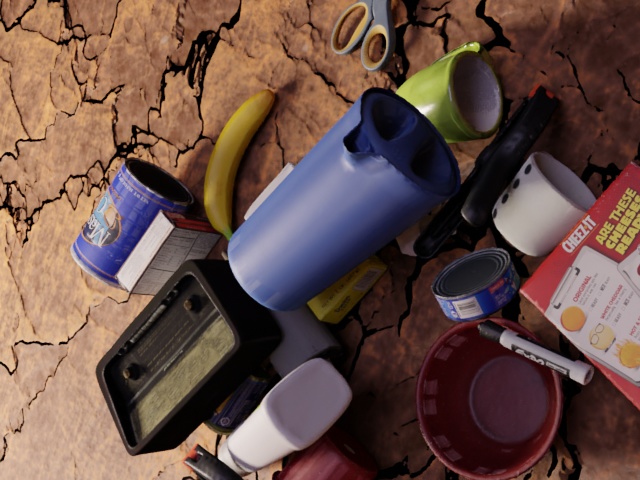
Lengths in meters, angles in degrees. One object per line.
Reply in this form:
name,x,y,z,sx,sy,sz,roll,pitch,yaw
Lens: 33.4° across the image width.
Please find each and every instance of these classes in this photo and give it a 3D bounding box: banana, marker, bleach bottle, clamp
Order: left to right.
banana,-0.106,-0.094,1.326,0.070,0.037,0.198,13,92,18
clamp,-0.077,0.284,1.159,0.171,0.120,0.039,38,64,3
bleach bottle,-0.058,0.213,1.164,0.068,0.102,0.251,49,144,4
clamp,0.171,-0.070,1.073,0.036,0.165,0.209,38,66,-3
marker,0.201,0.104,1.008,0.121,0.020,0.020,25,97,36

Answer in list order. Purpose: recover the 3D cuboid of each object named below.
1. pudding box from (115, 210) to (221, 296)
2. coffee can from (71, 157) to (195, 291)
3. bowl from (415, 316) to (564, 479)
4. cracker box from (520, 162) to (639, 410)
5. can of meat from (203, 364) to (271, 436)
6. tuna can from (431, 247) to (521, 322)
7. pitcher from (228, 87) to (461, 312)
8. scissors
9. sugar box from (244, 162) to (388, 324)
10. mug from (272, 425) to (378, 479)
pudding box,-0.188,0.019,1.331,0.039,0.089,0.114,46,110,31
coffee can,-0.240,-0.020,1.367,0.103,0.102,0.140,45,108,32
bowl,0.177,0.159,1.064,0.162,0.055,0.162,-7,78,35
cracker box,0.316,0.060,0.970,0.164,0.072,0.214,-52,56,16
can of meat,-0.116,0.168,1.275,0.102,0.057,0.084,42,106,33
tuna can,0.158,0.045,1.079,0.086,0.086,0.033,-15,115,33
pitcher,0.023,-0.031,1.096,0.243,0.149,0.145,-41,21,32
scissors,0.085,-0.275,1.208,0.202,0.016,0.096,-46,65,33
sugar box,-0.008,0.002,1.230,0.093,0.048,0.176,-49,60,16
mug,0.007,0.250,1.161,0.081,0.093,0.117,-51,19,9
